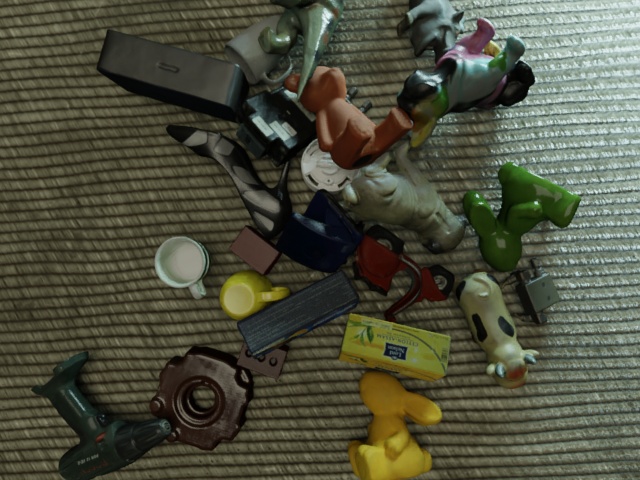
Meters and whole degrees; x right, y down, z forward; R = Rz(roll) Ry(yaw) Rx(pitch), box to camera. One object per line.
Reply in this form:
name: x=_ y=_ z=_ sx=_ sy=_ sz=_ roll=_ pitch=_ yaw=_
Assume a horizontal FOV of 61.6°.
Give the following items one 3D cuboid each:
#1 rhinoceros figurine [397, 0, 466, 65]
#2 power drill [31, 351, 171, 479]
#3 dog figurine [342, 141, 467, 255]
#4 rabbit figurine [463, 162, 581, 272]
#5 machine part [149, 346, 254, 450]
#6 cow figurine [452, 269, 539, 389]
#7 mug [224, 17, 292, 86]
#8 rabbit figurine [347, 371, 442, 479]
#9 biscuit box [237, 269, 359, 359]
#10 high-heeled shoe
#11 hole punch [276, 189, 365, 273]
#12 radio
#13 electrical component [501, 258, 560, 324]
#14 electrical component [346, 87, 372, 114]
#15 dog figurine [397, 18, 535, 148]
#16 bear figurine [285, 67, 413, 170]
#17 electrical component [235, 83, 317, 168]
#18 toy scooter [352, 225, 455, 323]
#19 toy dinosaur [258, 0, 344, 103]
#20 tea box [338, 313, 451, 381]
rhinoceros figurine: x=0.191 y=-0.378 z=0.917 sx=0.112 sy=0.073 sz=0.190 roll=-8 pitch=87 yaw=-8
power drill: x=-0.382 y=0.297 z=0.922 sx=0.232 sy=0.086 sz=0.207 roll=-37 pitch=90 yaw=19
dog figurine: x=0.138 y=-0.041 z=0.866 sx=0.172 sy=0.121 sz=0.190 roll=-35 pitch=86 yaw=-28
rabbit figurine: x=0.315 y=-0.030 z=0.882 sx=0.159 sy=0.121 sz=0.170 roll=25 pitch=106 yaw=-3
machine part: x=-0.204 y=0.275 z=0.936 sx=0.179 sy=0.056 sz=0.179 roll=0 pitch=89 yaw=3
cow figurine: x=0.285 y=0.146 z=0.874 sx=0.085 sy=0.127 sz=0.195 roll=-21 pitch=86 yaw=6
mug: x=-0.091 y=-0.325 z=0.924 sx=0.109 sy=0.080 sz=0.107 roll=43 pitch=81 yaw=10
rabbit figurine: x=0.119 y=0.302 z=0.893 sx=0.162 sy=0.121 sz=0.173 roll=-10 pitch=70 yaw=1
biscuit box: x=-0.034 y=0.124 z=0.897 sx=0.203 sy=0.059 sz=0.063 roll=-25 pitch=72 yaw=-12
high-heeled shoe: x=-0.160 y=-0.100 z=0.924 sx=0.249 sy=0.086 sz=0.145 roll=19 pitch=93 yaw=0
hole punch: x=-0.002 y=-0.003 z=0.882 sx=0.116 sy=0.142 sz=0.092 roll=46 pitch=52 yaw=10
radio: x=-0.238 y=-0.270 z=0.905 sx=0.230 sy=0.131 sz=0.073 roll=18 pitch=90 yaw=4
electrical component: x=0.359 y=0.091 z=0.914 sx=0.078 sy=0.045 sz=0.102 roll=-27 pitch=91 yaw=-26
electrical component: x=0.045 y=-0.219 z=0.943 sx=0.063 sy=0.021 sz=0.094 roll=43 pitch=93 yaw=3
dog figurine: x=0.221 y=-0.235 z=0.869 sx=0.219 sy=0.191 sz=0.109 roll=-41 pitch=56 yaw=12
bear figurine: x=0.037 y=-0.215 z=0.856 sx=0.120 sy=0.132 sz=0.196 roll=-15 pitch=74 yaw=-31
electrical component: x=-0.073 y=-0.192 z=0.902 sx=0.115 sy=0.058 sz=0.134 roll=48 pitch=54 yaw=5
toy scooter: x=0.124 y=0.069 z=0.912 sx=0.184 sy=0.075 sz=0.135 roll=35 pitch=98 yaw=1
toy dinosaur: x=-0.023 y=-0.423 z=0.879 sx=0.192 sy=0.131 sz=0.404 roll=-15 pitch=92 yaw=-26
tea box: x=0.120 y=0.180 z=0.891 sx=0.170 sy=0.098 sz=0.068 roll=11 pitch=69 yaw=5
